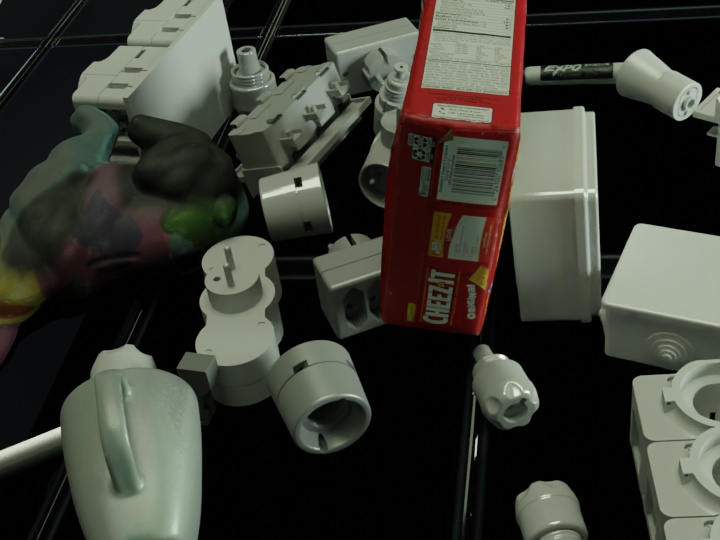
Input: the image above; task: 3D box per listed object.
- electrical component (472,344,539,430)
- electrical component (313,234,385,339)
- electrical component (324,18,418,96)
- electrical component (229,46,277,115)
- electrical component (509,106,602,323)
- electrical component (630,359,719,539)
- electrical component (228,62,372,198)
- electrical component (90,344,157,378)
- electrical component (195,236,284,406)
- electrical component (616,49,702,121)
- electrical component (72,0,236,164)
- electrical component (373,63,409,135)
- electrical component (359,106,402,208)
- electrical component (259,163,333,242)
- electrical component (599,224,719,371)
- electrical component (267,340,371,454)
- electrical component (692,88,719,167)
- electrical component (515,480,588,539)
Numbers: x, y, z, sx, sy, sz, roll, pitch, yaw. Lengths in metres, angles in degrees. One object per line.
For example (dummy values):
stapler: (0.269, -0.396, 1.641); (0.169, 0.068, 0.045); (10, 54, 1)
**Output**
electrical component: (0.085, 0.068, 0.665); (0.035, 0.035, 0.061); (-14, 36, -7)
electrical component: (0.000, 0.000, 0.757); (0.066, 0.047, 0.076); (-18, 39, -12)
electrical component: (0.019, -0.189, 0.995); (0.083, 0.047, 0.075); (-16, 39, -10)
electrical component: (-0.099, -0.173, 0.985); (0.043, 0.062, 0.043); (-6, 38, 4)
electrical component: (0.133, -0.038, 0.731); (0.056, 0.108, 0.108); (-2, 38, 13)
electrical component: (0.196, 0.120, 0.555); (0.089, 0.061, 0.150); (-4, 38, 6)
electrical component: (-0.055, -0.121, 0.902); (0.079, 0.063, 0.121); (-2, 35, 35)
electrical component: (-0.150, 0.081, 0.686); (0.043, 0.043, 0.062); (-12, 40, -4)
electrical component: (-0.083, 0.019, 0.728); (0.052, 0.073, 0.138); (-8, 38, 1)
electrical component: (0.256, -0.154, 0.911); (0.044, 0.044, 0.065); (-27, 46, -23)
electrical component: (-0.174, -0.151, 0.937); (0.060, 0.105, 0.186); (5, 40, 18)
electrical component: (0.033, -0.141, 0.912); (0.040, 0.078, 0.040); (1, 50, -1)
electrical component: (0.034, -0.101, 0.854); (0.044, 0.079, 0.077); (18, 45, 20)
electrical component: (-0.050, -0.051, 0.827); (0.047, 0.055, 0.055); (-12, 38, 1)
electrical component: (0.209, 0.021, 0.690); (0.100, 0.048, 0.099); (12, 42, 24)
electrical component: (-0.024, 0.079, 0.657); (0.055, 0.055, 0.047); (-17, 42, -11)
electrical component: (0.301, -0.108, 0.823); (0.081, 0.063, 0.042); (23, 49, 35)
electrical component: (0.104, 0.143, 0.566); (0.035, 0.035, 0.061); (-9, 41, -1)
